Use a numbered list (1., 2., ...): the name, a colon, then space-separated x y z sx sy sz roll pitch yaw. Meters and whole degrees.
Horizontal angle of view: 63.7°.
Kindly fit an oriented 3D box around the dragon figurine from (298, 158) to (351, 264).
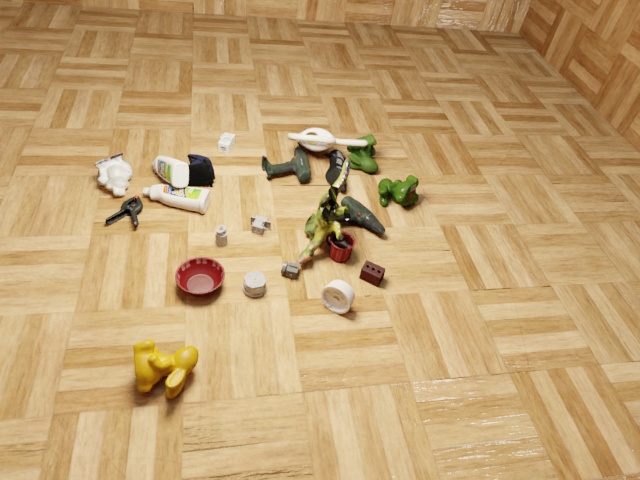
1. dragon figurine: 0.006 -0.095 1.896 0.121 0.419 0.240 30 -31 -24

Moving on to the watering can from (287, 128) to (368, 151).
1. watering can: 0.025 -0.442 2.291 0.347 0.103 0.226 5 10 -8

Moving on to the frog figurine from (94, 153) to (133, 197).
1. frog figurine: -0.794 -0.241 2.014 0.139 0.159 0.121 -25 -1 -41
